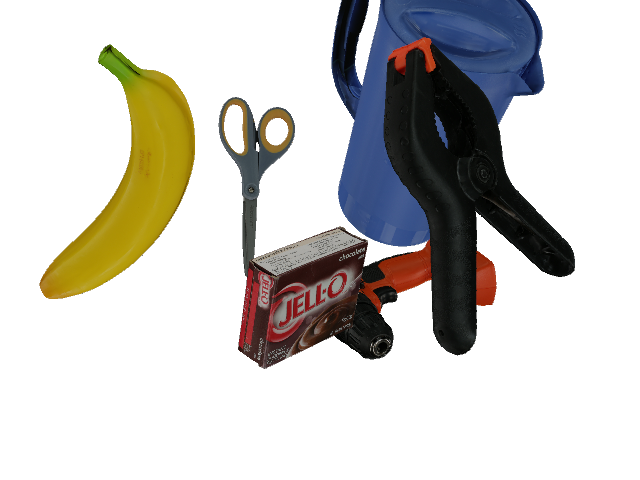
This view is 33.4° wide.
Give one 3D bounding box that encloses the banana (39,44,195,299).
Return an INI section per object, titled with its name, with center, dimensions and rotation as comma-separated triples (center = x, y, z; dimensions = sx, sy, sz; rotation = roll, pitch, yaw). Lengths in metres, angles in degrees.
[banana]
center = -0.118, -0.031, 0.648
dimensions = 0.069, 0.198, 0.037
rotation = 18, 37, -10

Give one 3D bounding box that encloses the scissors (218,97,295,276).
[scissors]
center = -0.062, -0.067, 1.203
dimensions = 0.096, 0.202, 0.016
rotation = -12, -6, -15

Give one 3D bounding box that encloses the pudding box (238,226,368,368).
[pudding box]
center = -0.015, 0.046, 0.897
dimensions = 0.039, 0.090, 0.113
rotation = 31, 36, 32

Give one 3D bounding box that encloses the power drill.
[power drill]
center = 0.081, 0.052, 1.089
dimensions = 0.187, 0.057, 0.185
rotation = -11, 27, -21

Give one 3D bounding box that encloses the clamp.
[clamp]
center = 0.075, -0.025, 0.597
dimensions = 0.039, 0.171, 0.120
rotation = -21, 16, 45

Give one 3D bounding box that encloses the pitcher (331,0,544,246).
[pitcher]
center = 0.082, -0.113, 0.933
dimensions = 0.145, 0.149, 0.243
rotation = 2, -39, -13
